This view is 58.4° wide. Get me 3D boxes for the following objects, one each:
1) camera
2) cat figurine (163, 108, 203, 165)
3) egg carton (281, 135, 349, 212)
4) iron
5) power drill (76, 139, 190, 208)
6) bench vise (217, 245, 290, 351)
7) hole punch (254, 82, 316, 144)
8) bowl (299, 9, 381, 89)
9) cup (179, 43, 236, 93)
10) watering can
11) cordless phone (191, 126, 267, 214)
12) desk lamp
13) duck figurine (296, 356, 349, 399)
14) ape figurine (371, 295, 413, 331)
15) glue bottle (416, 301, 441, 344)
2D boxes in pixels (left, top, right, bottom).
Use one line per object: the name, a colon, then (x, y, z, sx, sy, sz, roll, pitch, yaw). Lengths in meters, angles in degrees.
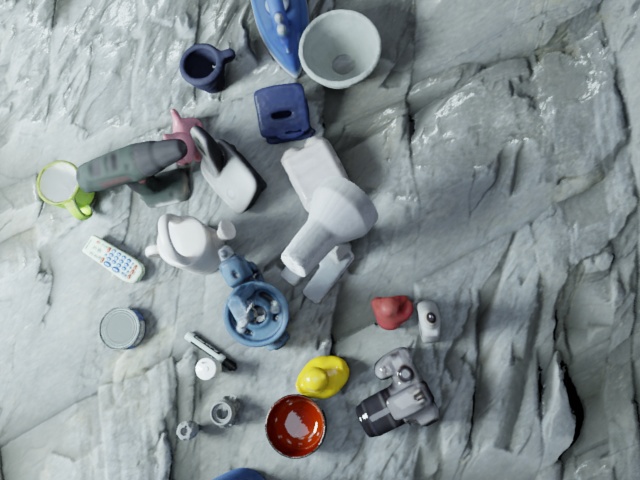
camera: (0.126, 0.281, 1.022, 0.137, 0.101, 0.143, -28, 77, 2)
cat figurine: (-0.282, -0.204, 1.160, 0.067, 0.118, 0.128, -11, 78, 6)
egg carton: (-0.005, -0.129, 1.133, 0.107, 0.069, 0.150, -29, 77, 2)
iron: (-0.085, -0.476, 1.171, 0.118, 0.141, 0.258, -15, 78, 5)
power drill: (-0.333, -0.129, 1.107, 0.229, 0.208, 0.075, -12, 78, 6)
bench vise: (-0.145, 0.108, 1.031, 0.207, 0.220, 0.121, 42, 88, 13)
hole punch: (-0.072, -0.254, 1.154, 0.108, 0.091, 0.101, -9, 78, 6)
bowl: (0.043, -0.377, 1.169, 0.167, 0.075, 0.167, -1, 79, 8)
cup: (-0.222, -0.353, 1.192, 0.117, 0.095, 0.091, -24, 77, 3)
watering can: (-0.246, 0.001, 1.078, 0.173, 0.194, 0.101, -35, 77, 0)
cordless phone: (-0.185, -0.138, 1.100, 0.094, 0.185, 0.147, -45, 77, -2)
desk lamp: (0.009, 0.004, 1.032, 0.117, 0.214, 0.203, 36, 86, 13)
duck figurine: (0.002, 0.254, 1.052, 0.104, 0.086, 0.077, -25, 77, 3)
ape figurine: (0.130, 0.128, 1.054, 0.077, 0.092, 0.076, 26, 84, 12)
glue bottle: (0.192, 0.141, 1.002, 0.037, 0.173, 0.078, -8, 78, 7)
